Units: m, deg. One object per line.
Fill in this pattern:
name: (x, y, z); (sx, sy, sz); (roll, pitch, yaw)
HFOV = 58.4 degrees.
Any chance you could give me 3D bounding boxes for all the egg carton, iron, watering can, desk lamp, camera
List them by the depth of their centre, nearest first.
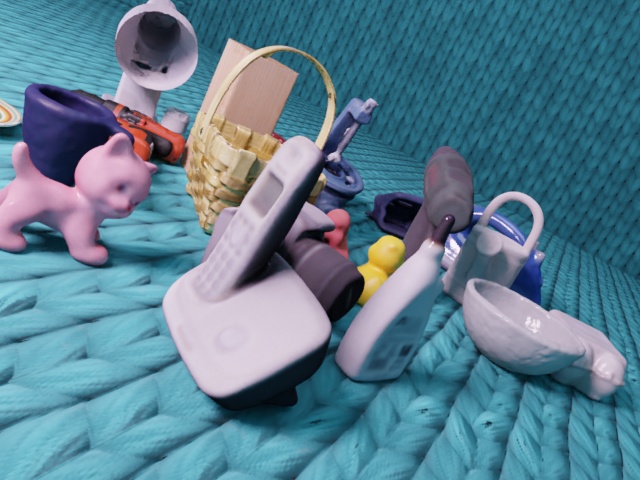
camera: (-0.025, 0.018, 0.601); (0.136, 0.101, 0.144); (35, 18, 27)
egg carton: (0.368, 0.161, 0.826); (0.107, 0.069, 0.150); (26, 16, -1)
watering can: (0.282, 0.017, 0.913); (0.101, 0.194, 0.173); (27, 16, 2)
desk lamp: (-0.280, -0.280, 0.920); (0.118, 0.213, 0.202); (18, 18, -27)
iron: (0.322, 0.022, 1.052); (0.257, 0.141, 0.119); (36, 19, 30)

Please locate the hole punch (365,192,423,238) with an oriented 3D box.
hole punch: (0.162, -0.059, 1.141); (0.109, 0.091, 0.101); (20, 18, -23)

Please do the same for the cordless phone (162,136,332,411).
cordless phone: (-0.037, 0.019, 0.430); (0.094, 0.185, 0.147); (13, 21, -39)

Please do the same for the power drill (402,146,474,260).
power drill: (0.150, -0.027, 0.818); (0.075, 0.208, 0.229); (25, 16, -5)

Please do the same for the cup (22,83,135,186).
cup: (-0.261, -0.098, 0.605); (0.118, 0.095, 0.092); (26, 16, -2)

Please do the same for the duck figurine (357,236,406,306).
duck figurine: (0.077, 0.036, 0.730); (0.077, 0.086, 0.105); (28, 16, 3)

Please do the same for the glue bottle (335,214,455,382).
glue bottle: (0.081, 0.053, 0.530); (0.078, 0.173, 0.037); (11, 22, -42)

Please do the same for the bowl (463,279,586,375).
bowl: (0.251, 0.124, 0.750); (0.167, 0.074, 0.167); (25, 16, -7)

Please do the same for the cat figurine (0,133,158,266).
cat figurine: (-0.204, -0.046, 0.493); (0.128, 0.117, 0.067); (13, 21, -39)

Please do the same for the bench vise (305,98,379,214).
bench vise: (0.005, -0.148, 0.945); (0.122, 0.219, 0.206); (9, 24, -46)

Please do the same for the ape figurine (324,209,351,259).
ape figurine: (0.007, 0.003, 0.714); (0.077, 0.092, 0.076); (33, 17, 21)
